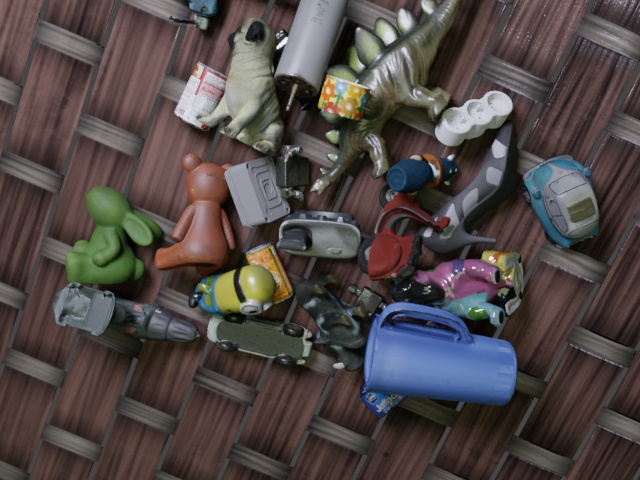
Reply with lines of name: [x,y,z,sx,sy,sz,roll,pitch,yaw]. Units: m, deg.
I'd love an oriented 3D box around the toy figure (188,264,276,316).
toy figure: [-0.161,0.092,0.968,0.180,0.082,0.089,-3,110,36]

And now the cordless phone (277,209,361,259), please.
cordless phone: [-0.001,-0.002,0.917,0.147,0.184,0.088,5,96,3]

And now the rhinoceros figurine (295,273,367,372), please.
rhinoceros figurine: [0.023,0.154,0.987,0.112,0.073,0.190,-35,89,31]

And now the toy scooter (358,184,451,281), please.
toy scooter: [0.149,-0.007,0.933,0.135,0.075,0.183,16,86,30]

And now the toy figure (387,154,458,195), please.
toy figure: [0.179,-0.117,0.924,0.058,0.154,0.064,51,135,23]

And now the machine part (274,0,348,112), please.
machine part: [-0.013,-0.322,0.867,0.079,0.079,0.243,19,82,0]

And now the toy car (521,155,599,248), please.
toy car: [0.425,-0.061,0.923,0.109,0.103,0.161,-23,96,8]

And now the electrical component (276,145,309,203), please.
electrical component: [-0.046,-0.116,0.949,0.045,0.078,0.102,11,98,44]

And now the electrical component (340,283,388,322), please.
electrical component: [0.086,0.123,1.015,0.094,0.021,0.063,30,101,-1]

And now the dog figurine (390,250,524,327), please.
dog figurine: [0.232,0.077,0.965,0.219,0.191,0.108,2,106,38]

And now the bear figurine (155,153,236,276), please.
bear figurine: [-0.218,-0.044,0.969,0.132,0.120,0.196,-21,68,47]

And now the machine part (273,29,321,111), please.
machine part: [-0.050,-0.293,0.942,0.084,0.039,0.139,-34,95,4]

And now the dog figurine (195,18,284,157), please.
dog figurine: [-0.096,-0.252,0.907,0.121,0.172,0.190,30,96,27]

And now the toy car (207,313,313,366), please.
toy car: [-0.113,0.184,1.022,0.202,0.056,0.073,14,95,-1]

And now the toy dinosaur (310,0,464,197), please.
toy dinosaur: [0.124,-0.269,0.902,0.198,0.105,0.471,40,99,-3]

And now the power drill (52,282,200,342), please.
power drill: [-0.349,0.133,0.956,0.232,0.207,0.086,13,84,12]

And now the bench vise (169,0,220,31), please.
bench vise: [-0.131,-0.443,0.881,0.241,0.129,0.223,17,103,4]

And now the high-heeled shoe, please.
high-heeled shoe: [0.263,-0.093,0.959,0.145,0.086,0.248,9,82,32]

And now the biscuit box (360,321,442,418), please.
biscuit box: [0.165,0.244,1.012,0.059,0.063,0.202,45,99,-3]

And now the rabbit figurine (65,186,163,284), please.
rabbit figurine: [-0.374,-0.009,0.968,0.159,0.121,0.170,5,103,-4]
